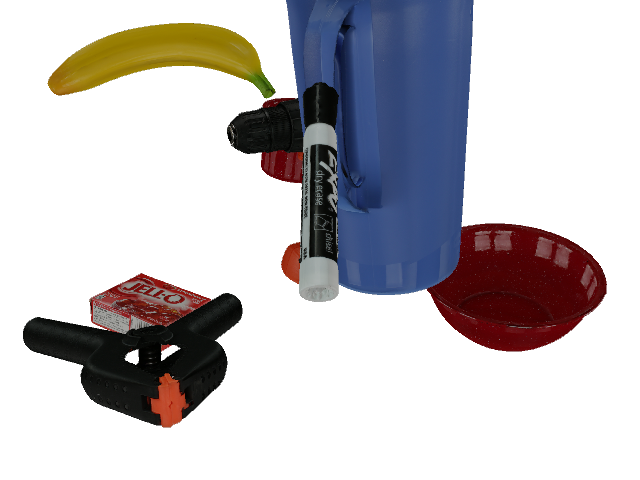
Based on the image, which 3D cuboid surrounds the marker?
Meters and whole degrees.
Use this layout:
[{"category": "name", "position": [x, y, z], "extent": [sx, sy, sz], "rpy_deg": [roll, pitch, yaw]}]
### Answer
[{"category": "marker", "position": [0.000, -0.028, 0.530], "extent": [0.020, 0.121, 0.020], "rpy_deg": [0, -29, 0]}]

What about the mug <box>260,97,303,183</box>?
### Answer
[{"category": "mug", "position": [-0.023, -0.124, 1.302], "extent": [0.093, 0.081, 0.117], "rpy_deg": [17, 25, 20]}]

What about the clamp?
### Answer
[{"category": "clamp", "position": [-0.108, 0.076, 0.733], "extent": [0.164, 0.036, 0.210], "rpy_deg": [-10, 13, -21]}]

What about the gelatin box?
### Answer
[{"category": "gelatin box", "position": [-0.160, 0.065, 1.003], "extent": [0.089, 0.030, 0.073], "rpy_deg": [19, 27, 28]}]

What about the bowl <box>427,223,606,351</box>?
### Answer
[{"category": "bowl", "position": [0.164, 0.048, 0.933], "extent": [0.162, 0.055, 0.162], "rpy_deg": [1, 32, -1]}]

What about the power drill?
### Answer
[{"category": "power drill", "position": [-0.002, -0.053, 1.056], "extent": [0.184, 0.188, 0.057], "rpy_deg": [-11, 28, -21]}]

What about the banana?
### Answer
[{"category": "banana", "position": [-0.139, -0.161, 0.943], "extent": [0.197, 0.069, 0.037], "rpy_deg": [-1, -33, -4]}]

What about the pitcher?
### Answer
[{"category": "pitcher", "position": [0.042, -0.082, 0.766], "extent": [0.149, 0.243, 0.145], "rpy_deg": [-14, 29, -18]}]
